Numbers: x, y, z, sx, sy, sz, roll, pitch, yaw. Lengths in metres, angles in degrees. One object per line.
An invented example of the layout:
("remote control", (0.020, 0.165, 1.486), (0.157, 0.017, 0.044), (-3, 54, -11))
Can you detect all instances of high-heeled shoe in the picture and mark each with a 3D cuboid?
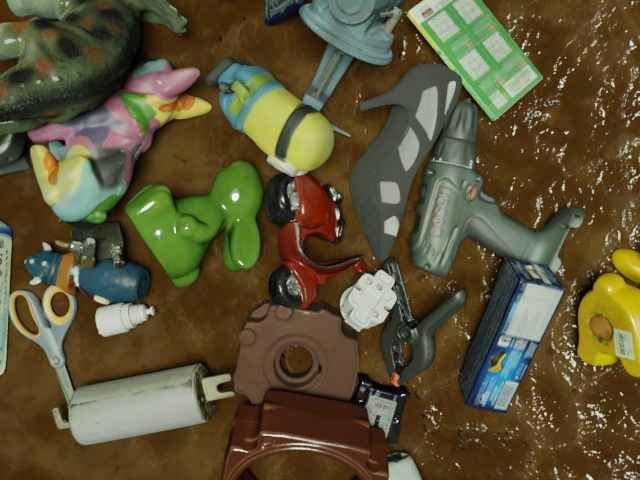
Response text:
("high-heeled shoe", (0.119, -0.098, 0.702), (0.145, 0.086, 0.248), (-16, 119, -18))

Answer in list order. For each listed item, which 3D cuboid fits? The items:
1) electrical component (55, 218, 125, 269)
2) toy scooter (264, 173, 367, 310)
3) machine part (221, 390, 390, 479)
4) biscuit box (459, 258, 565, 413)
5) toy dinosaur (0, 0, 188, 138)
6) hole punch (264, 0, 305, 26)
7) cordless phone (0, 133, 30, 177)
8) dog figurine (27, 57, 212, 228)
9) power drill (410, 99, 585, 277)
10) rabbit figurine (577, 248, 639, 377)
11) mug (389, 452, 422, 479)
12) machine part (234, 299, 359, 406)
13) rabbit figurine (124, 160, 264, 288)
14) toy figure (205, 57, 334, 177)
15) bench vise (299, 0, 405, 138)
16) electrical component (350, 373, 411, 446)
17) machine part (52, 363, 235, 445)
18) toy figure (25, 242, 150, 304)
("electrical component", (-0.292, -0.003, 0.686), (0.078, 0.102, 0.045), (-5, 126, -18))
("toy scooter", (-0.001, -0.002, 0.703), (0.135, 0.075, 0.183), (1, 81, -23))
("machine part", (-0.023, 0.301, 0.682), (0.201, 0.087, 0.200), (11, 114, -5))
("biscuit box", (0.239, 0.126, 0.690), (0.059, 0.063, 0.202), (12, 116, -4))
("toy dinosaur", (-0.272, -0.207, 0.592), (0.192, 0.131, 0.405), (1, 54, 13))
("hole punch", (-0.058, -0.338, 0.662), (0.092, 0.142, 0.115), (27, 84, -25))
("cordless phone", (-0.445, -0.112, 0.630), (0.147, 0.184, 0.088), (-14, 98, -1))
("dog figurine", (-0.236, -0.131, 0.665), (0.219, 0.108, 0.191), (-24, 67, -6))
("power drill", (0.231, -0.046, 0.707), (0.207, 0.086, 0.232), (21, 94, -7))
("rabbit figurine", (0.437, 0.088, 0.719), (0.173, 0.122, 0.162), (-8, 84, -15))
("mug", (0.106, 0.345, 0.715), (0.081, 0.109, 0.107), (-11, 80, 4))
("machine part", (-0.031, 0.163, 0.722), (0.179, 0.056, 0.179), (0, 94, -2))
("rabbit figurine", (-0.137, -0.028, 0.682), (0.170, 0.121, 0.159), (-35, 98, -15))
("toy figure", (-0.061, -0.155, 0.660), (0.082, 0.089, 0.180), (-33, 77, -37))
("bench vise", (0.037, -0.253, 0.660), (0.129, 0.224, 0.240), (27, 124, -8))
("electrical component", (0.070, 0.249, 0.734), (0.075, 0.048, 0.119), (20, 91, -2))
("machine part", (-0.230, 0.215, 0.702), (0.243, 0.079, 0.079), (-13, 93, 3))
("toy figure", (-0.306, 0.047, 0.706), (0.155, 0.064, 0.057), (10, 131, 2))
